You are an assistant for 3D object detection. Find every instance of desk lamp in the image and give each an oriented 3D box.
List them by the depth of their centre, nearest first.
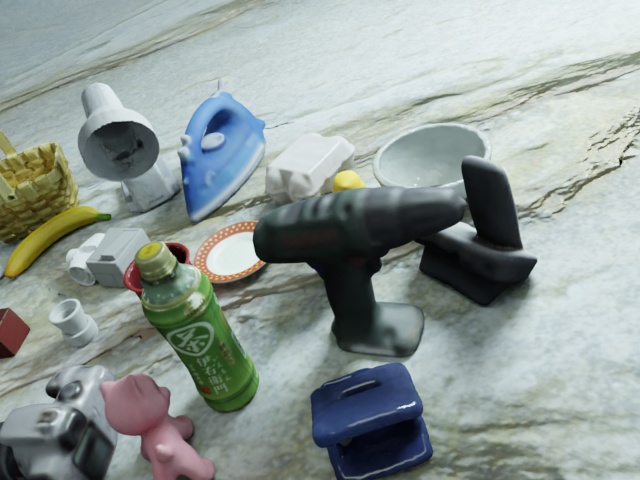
[{"bbox_3d":[-0.333,-0.153,0.981,0.118,0.214,0.202,-27,39,-10],"label":"desk lamp"}]

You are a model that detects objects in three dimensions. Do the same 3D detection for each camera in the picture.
[{"bbox_3d":[-0.305,0.211,0.630,0.136,0.101,0.143,-9,40,13],"label":"camera"}]

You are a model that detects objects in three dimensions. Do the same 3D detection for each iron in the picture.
[{"bbox_3d":[-0.190,-0.163,0.992,0.118,0.142,0.258,-1,42,22],"label":"iron"}]

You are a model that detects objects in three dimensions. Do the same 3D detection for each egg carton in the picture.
[{"bbox_3d":[-0.016,-0.113,0.919,0.107,0.069,0.150,14,49,35],"label":"egg carton"}]

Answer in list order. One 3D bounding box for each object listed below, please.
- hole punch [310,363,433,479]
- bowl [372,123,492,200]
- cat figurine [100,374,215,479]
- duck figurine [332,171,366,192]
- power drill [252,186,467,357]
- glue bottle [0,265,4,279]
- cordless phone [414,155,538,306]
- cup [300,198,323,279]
[{"bbox_3d":[0.042,0.164,0.550,0.108,0.091,0.101,-19,39,0],"label":"hole punch"},{"bbox_3d":[0.162,-0.093,0.818,0.167,0.075,0.167,-11,39,10],"label":"bowl"},{"bbox_3d":[-0.175,0.190,0.588,0.067,0.118,0.127,-33,41,-17],"label":"cat figurine"},{"bbox_3d":[0.044,-0.054,0.812,0.077,0.086,0.104,-9,40,12],"label":"duck figurine"},{"bbox_3d":[0.049,0.030,0.611,0.229,0.209,0.076,1,43,23],"label":"power drill"},{"bbox_3d":[-0.590,0.015,0.920,0.037,0.173,0.078,7,46,29],"label":"glue bottle"},{"bbox_3d":[0.167,-0.031,0.654,0.094,0.185,0.147,-40,43,-24],"label":"cordless phone"},{"bbox_3d":[0.007,0.003,0.752,0.092,0.095,0.117,-28,39,-10],"label":"cup"}]
